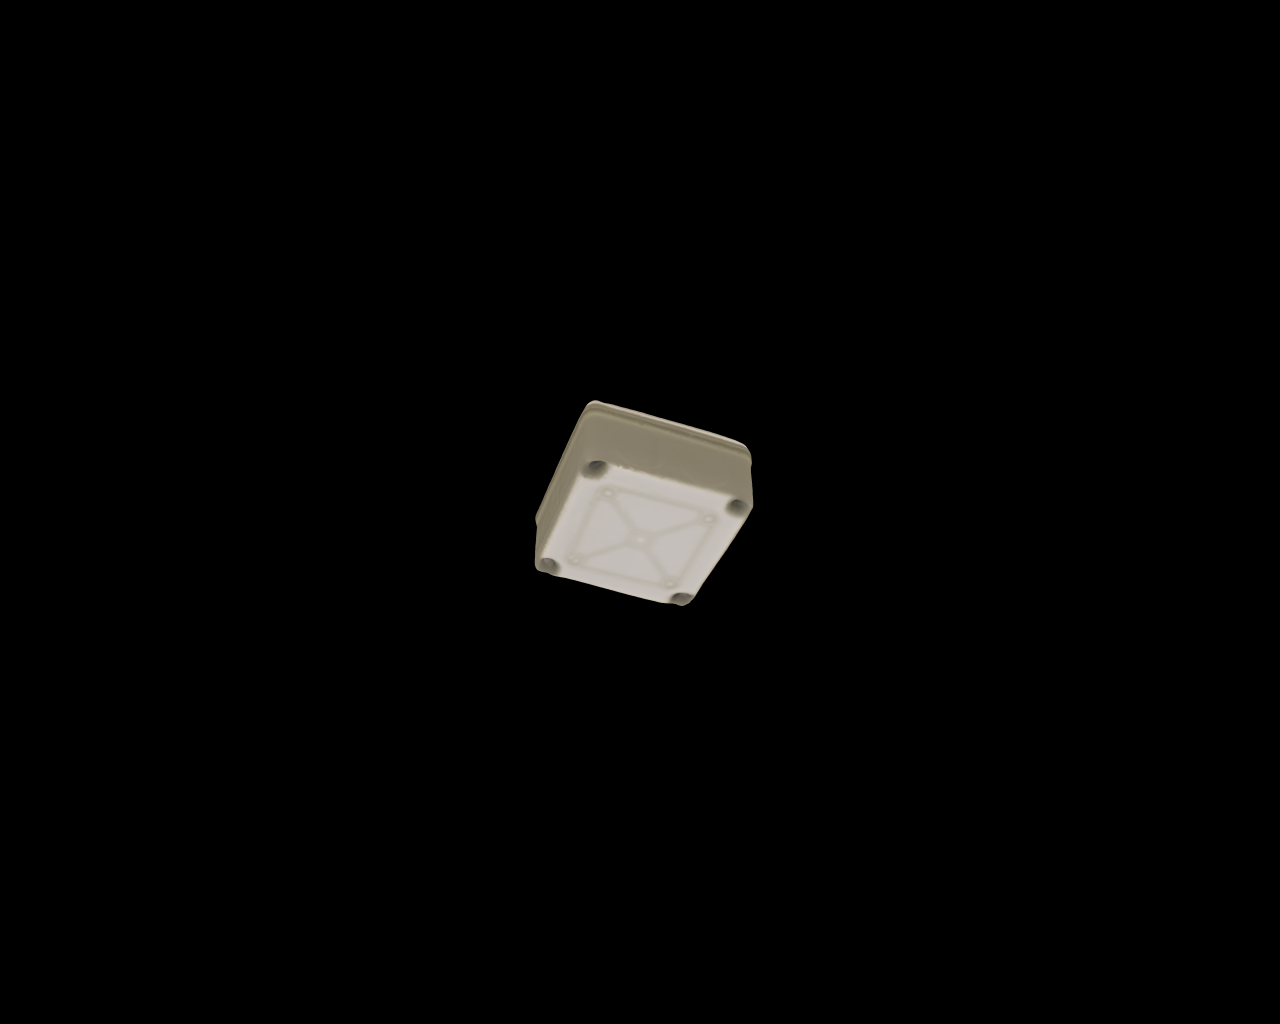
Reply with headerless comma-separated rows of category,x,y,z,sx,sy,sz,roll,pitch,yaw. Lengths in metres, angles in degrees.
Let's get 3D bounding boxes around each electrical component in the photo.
electrical component,0.001,-0.003,0.650,0.109,0.056,0.108,15,-46,-15
